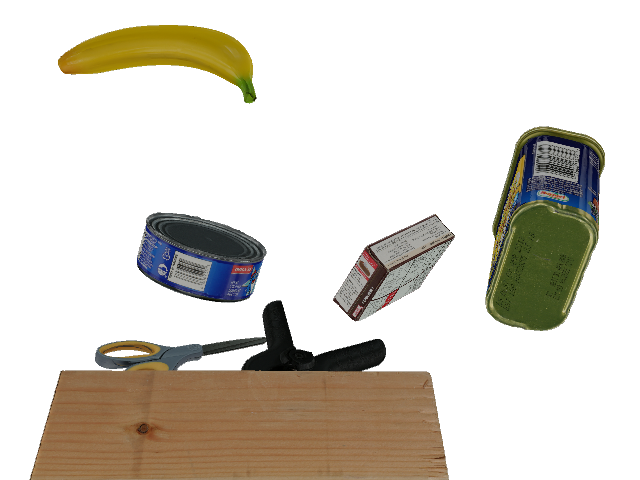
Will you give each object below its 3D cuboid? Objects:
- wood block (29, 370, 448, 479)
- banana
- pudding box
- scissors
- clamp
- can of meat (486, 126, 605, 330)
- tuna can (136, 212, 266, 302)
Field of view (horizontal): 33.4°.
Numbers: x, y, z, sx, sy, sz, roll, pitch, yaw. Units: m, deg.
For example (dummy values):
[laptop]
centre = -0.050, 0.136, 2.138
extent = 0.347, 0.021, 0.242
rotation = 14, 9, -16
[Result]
[wood block]
centre = -0.041, 0.131, 0.580
extent = 0.206, 0.090, 0.091
rotation = 1, 33, -1
[banana]
centre = -0.141, -0.169, 0.974
extent = 0.198, 0.037, 0.069
rotation = 10, 46, 17
[pudding box]
centre = 0.077, 0.028, 1.102
extent = 0.113, 0.039, 0.090
rotation = -26, -25, -42
[scissors]
centre = -0.141, 0.132, 1.160
extent = 0.201, 0.016, 0.096
rotation = 1, 26, -21
[clamp]
centre = -0.028, 0.107, 0.932
extent = 0.120, 0.039, 0.171
rotation = 19, 26, 24
[can of meat]
centre = 0.140, -0.006, 0.669
extent = 0.057, 0.102, 0.084
rotation = 14, 39, 6
[tuna can]
centre = -0.083, 0.011, 0.739
extent = 0.086, 0.034, 0.086
rotation = 17, 14, -4
